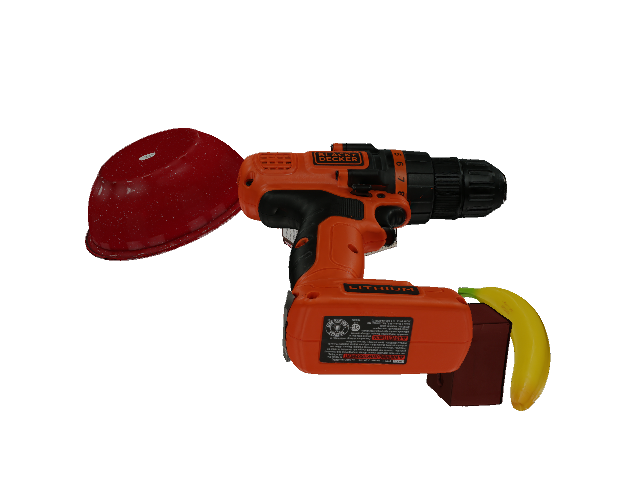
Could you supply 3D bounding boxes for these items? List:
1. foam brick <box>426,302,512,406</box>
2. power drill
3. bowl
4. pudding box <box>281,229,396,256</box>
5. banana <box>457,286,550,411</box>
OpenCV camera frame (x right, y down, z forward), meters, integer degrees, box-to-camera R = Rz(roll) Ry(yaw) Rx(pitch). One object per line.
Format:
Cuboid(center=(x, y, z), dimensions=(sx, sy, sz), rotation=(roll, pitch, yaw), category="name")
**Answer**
Cuboid(center=(0.128, 0.098, 0.927), dimensions=(0.051, 0.078, 0.053), rotation=(-2, 17, -20), category="foam brick")
Cuboid(center=(0.041, 0.004, 0.670), dimensions=(0.184, 0.057, 0.187), rotation=(-1, 34, -5), category="power drill")
Cuboid(center=(-0.135, -0.049, 0.901), dimensions=(0.162, 0.055, 0.162), rotation=(-17, 28, 9), category="bowl")
Cuboid(center=(0.023, -0.010, 1.283), dimensions=(0.113, 0.039, 0.090), rotation=(-19, 31, -27), category="pudding box")
Cuboid(center=(0.209, 0.106, 1.141), dimensions=(0.069, 0.037, 0.198), rotation=(-24, 35, 4), category="banana")
